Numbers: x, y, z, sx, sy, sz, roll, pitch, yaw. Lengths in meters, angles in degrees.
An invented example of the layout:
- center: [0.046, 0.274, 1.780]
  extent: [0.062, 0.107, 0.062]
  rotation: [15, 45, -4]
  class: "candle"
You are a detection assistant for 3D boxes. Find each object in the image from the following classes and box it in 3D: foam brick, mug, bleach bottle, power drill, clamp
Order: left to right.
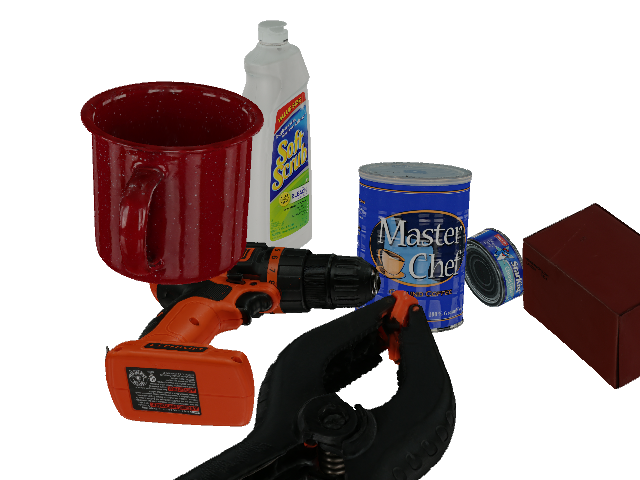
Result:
- center: [-0.080, -0.024, 0.553]
  extent: [0.093, 0.081, 0.117]
  rotation: [7, 28, 4]
  class: "mug"
- center: [-0.059, 0.061, 0.777]
  extent: [0.184, 0.057, 0.187]
  rotation: [-1, 24, 15]
  class: "power drill"
- center: [-0.055, -0.107, 1.145]
  extent: [0.068, 0.251, 0.102]
  rotation: [20, 32, 36]
  class: "bleach bottle"
- center: [0.011, 0.087, 0.405]
  extent: [0.120, 0.039, 0.171]
  rotation: [27, 50, 20]
  class: "clamp"
- center: [0.149, 0.027, 0.557]
  extent: [0.051, 0.053, 0.078]
  rotation: [-24, 41, -17]
  class: "foam brick"

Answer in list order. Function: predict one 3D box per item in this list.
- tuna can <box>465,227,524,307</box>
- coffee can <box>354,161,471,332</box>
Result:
- center: [0.193, 0.031, 1.206]
  extent: [0.033, 0.086, 0.086]
  rotation: [-24, 9, -21]
  class: "tuna can"
- center: [0.084, 0.004, 0.981]
  extent: [0.103, 0.140, 0.103]
  rotation: [1, 12, 0]
  class: "coffee can"
